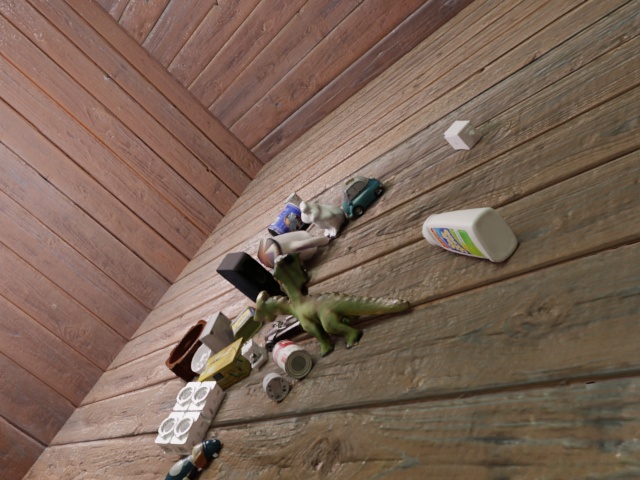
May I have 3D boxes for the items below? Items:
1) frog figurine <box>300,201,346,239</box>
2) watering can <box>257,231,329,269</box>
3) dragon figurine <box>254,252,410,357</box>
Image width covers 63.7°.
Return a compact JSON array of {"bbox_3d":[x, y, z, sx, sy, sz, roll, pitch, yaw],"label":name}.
[{"bbox_3d":[0.005,-0.087,1.720,0.122,0.158,0.139,-43,16,3],"label":"frog figurine"},{"bbox_3d":[-0.113,0.032,1.748,0.226,0.104,0.345,-12,-1,-30],"label":"watering can"},{"bbox_3d":[-0.011,0.127,1.163,0.404,0.241,0.125,-33,16,41],"label":"dragon figurine"}]
